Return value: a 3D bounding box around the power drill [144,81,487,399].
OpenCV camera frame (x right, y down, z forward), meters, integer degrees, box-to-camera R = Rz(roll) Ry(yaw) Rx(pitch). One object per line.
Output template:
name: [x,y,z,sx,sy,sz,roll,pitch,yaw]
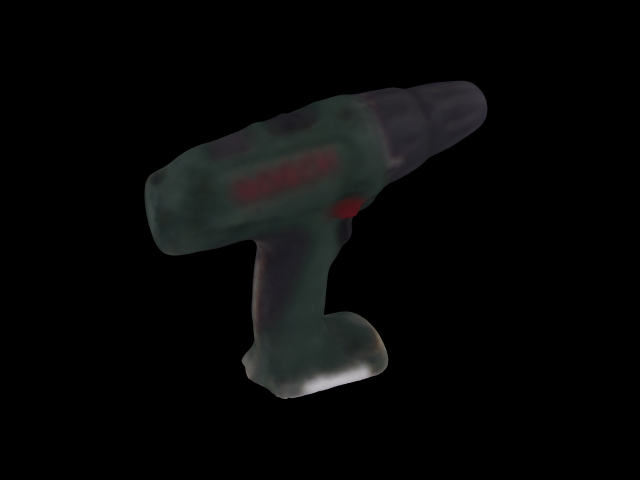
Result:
power drill: [0.004,0.001,0.400,0.230,0.208,0.075,-11,32,-18]
